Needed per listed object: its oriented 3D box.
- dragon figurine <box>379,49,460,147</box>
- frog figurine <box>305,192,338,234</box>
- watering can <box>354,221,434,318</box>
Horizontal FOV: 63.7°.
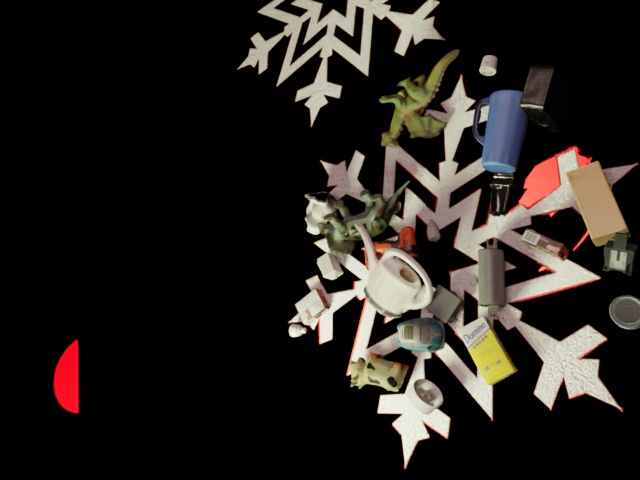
[{"bbox_3d":[0.371,-0.477,1.852,0.406,0.122,0.245,-32,75,25],"label":"dragon figurine"},{"bbox_3d":[0.006,-0.100,1.981,0.138,0.124,0.156,12,118,29],"label":"frog figurine"},{"bbox_3d":[0.211,0.110,1.682,0.351,0.105,0.220,41,124,23],"label":"watering can"}]
